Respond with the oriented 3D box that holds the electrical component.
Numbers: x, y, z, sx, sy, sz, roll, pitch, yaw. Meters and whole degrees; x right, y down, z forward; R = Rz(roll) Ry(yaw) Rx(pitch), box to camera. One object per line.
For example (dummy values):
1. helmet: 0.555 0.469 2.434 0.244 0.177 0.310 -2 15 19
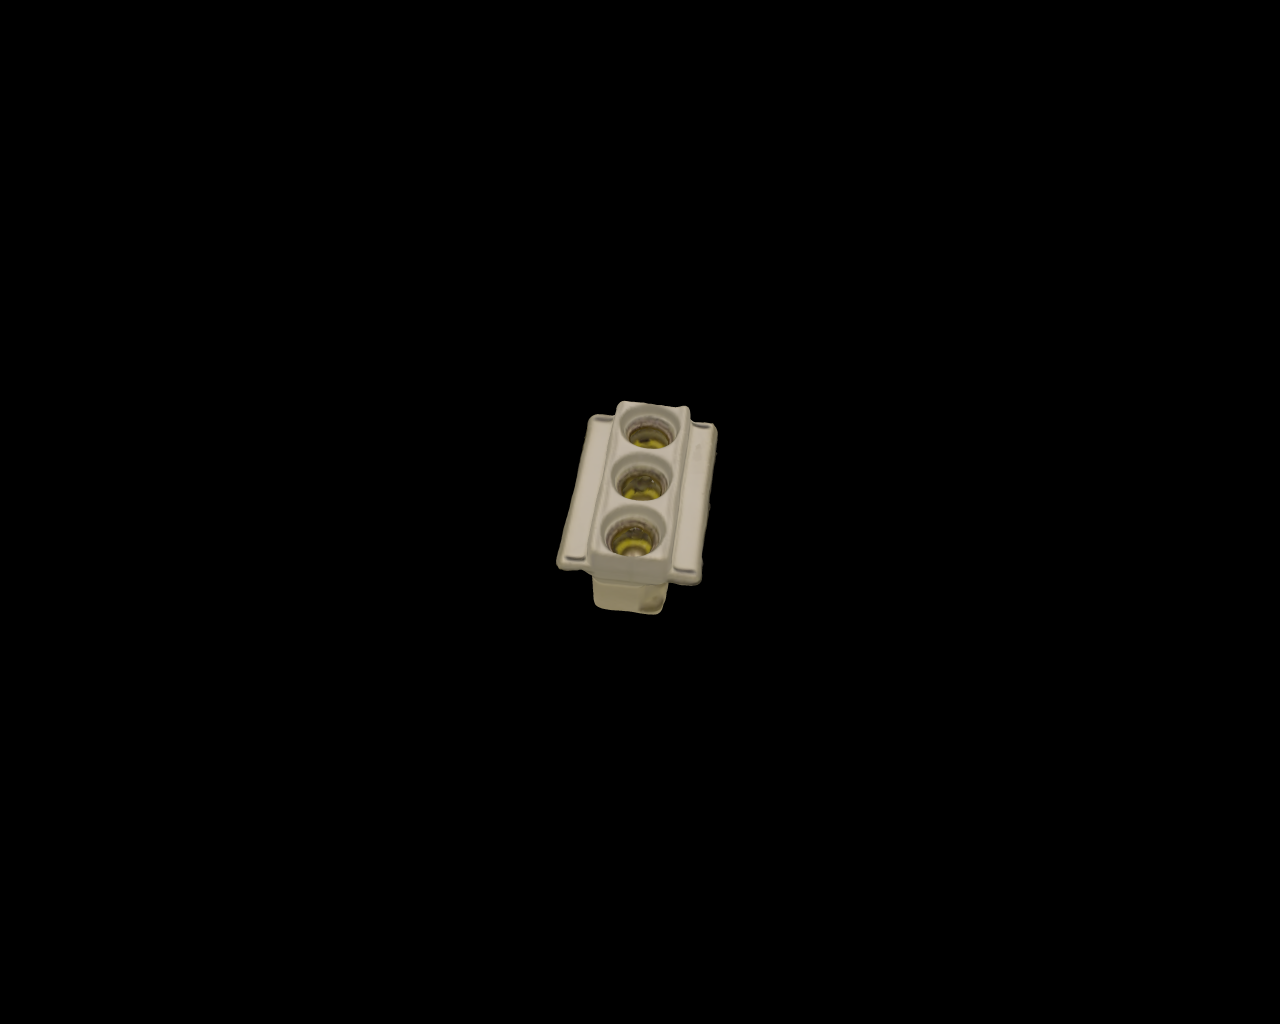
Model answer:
1. electrical component: 0.001 -0.003 0.650 0.079 0.121 0.063 5 -39 5
